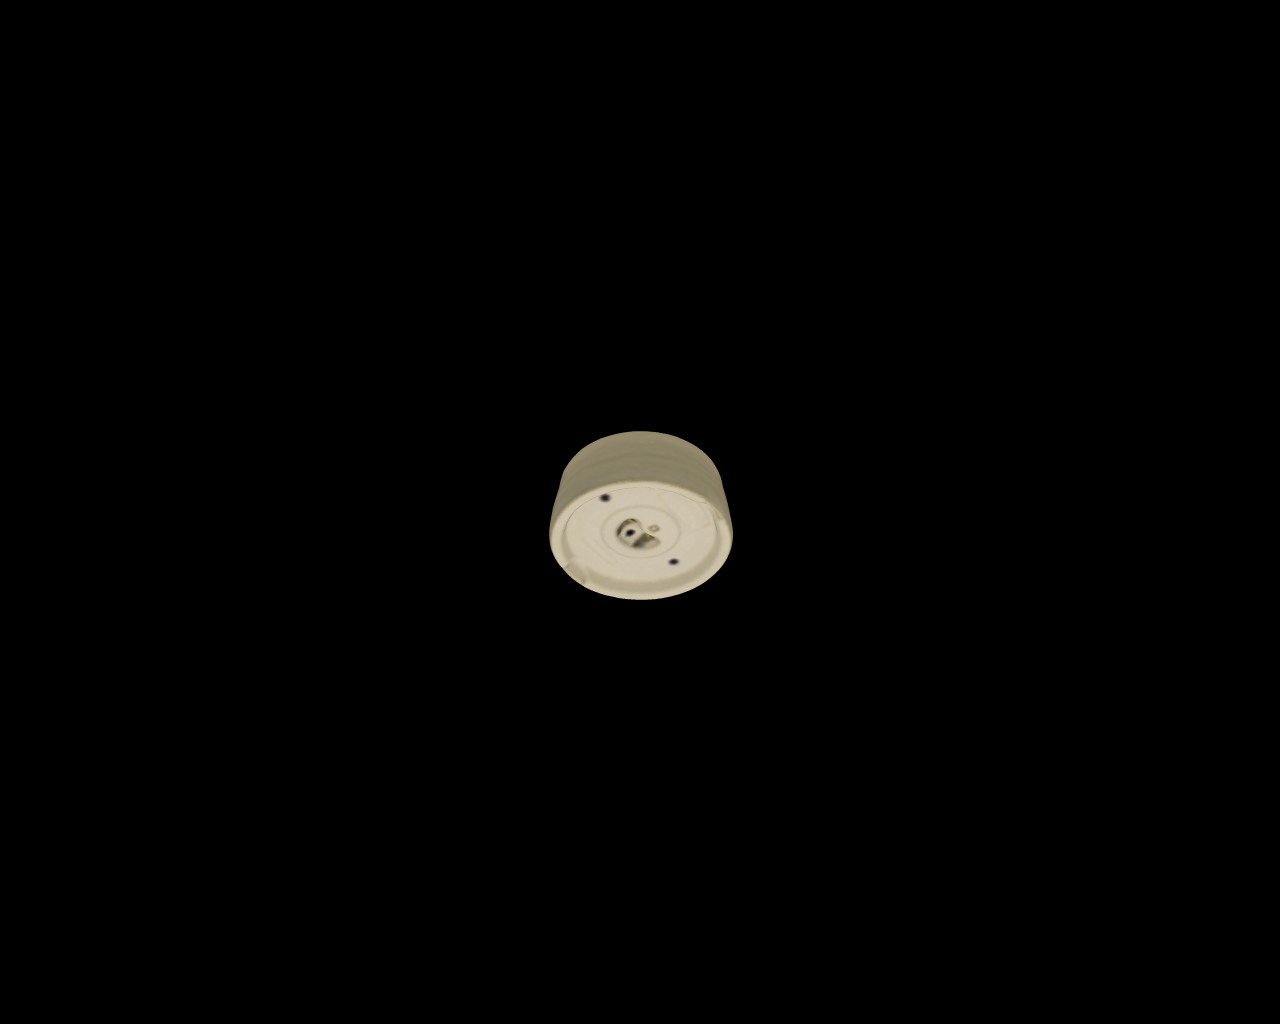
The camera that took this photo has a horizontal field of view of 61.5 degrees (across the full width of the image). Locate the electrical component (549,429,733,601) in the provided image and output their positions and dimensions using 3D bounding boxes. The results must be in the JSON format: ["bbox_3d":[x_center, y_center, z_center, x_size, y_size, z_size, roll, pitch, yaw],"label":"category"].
[{"bbox_3d":[0.001,-0.003,0.650,0.108,0.060,0.108,0,-43,0],"label":"electrical component"}]
